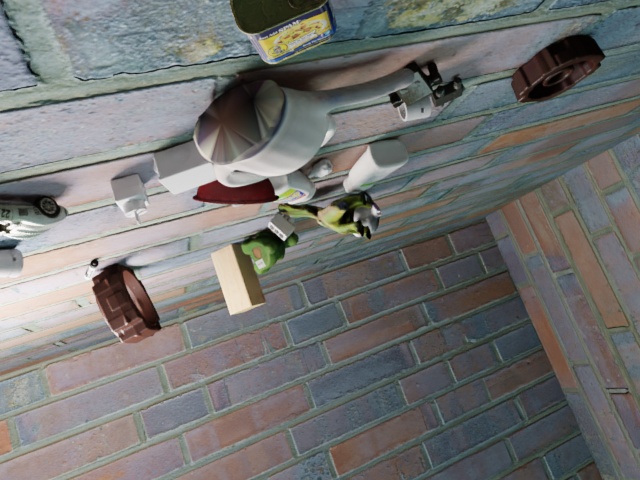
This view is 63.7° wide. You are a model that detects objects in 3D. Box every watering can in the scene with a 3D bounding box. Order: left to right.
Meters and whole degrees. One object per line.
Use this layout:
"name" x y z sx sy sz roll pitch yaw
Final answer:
"watering can" -0.037 -0.180 0.769 0.344 0.105 0.224 -31 165 22

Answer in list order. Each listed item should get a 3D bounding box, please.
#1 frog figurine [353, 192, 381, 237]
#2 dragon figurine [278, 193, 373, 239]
"frog figurine" 0.097 -0.067 1.576 0.160 0.140 0.120 -21 149 -4
"dragon figurine" 0.004 -0.068 1.349 0.242 0.123 0.408 1 173 20
